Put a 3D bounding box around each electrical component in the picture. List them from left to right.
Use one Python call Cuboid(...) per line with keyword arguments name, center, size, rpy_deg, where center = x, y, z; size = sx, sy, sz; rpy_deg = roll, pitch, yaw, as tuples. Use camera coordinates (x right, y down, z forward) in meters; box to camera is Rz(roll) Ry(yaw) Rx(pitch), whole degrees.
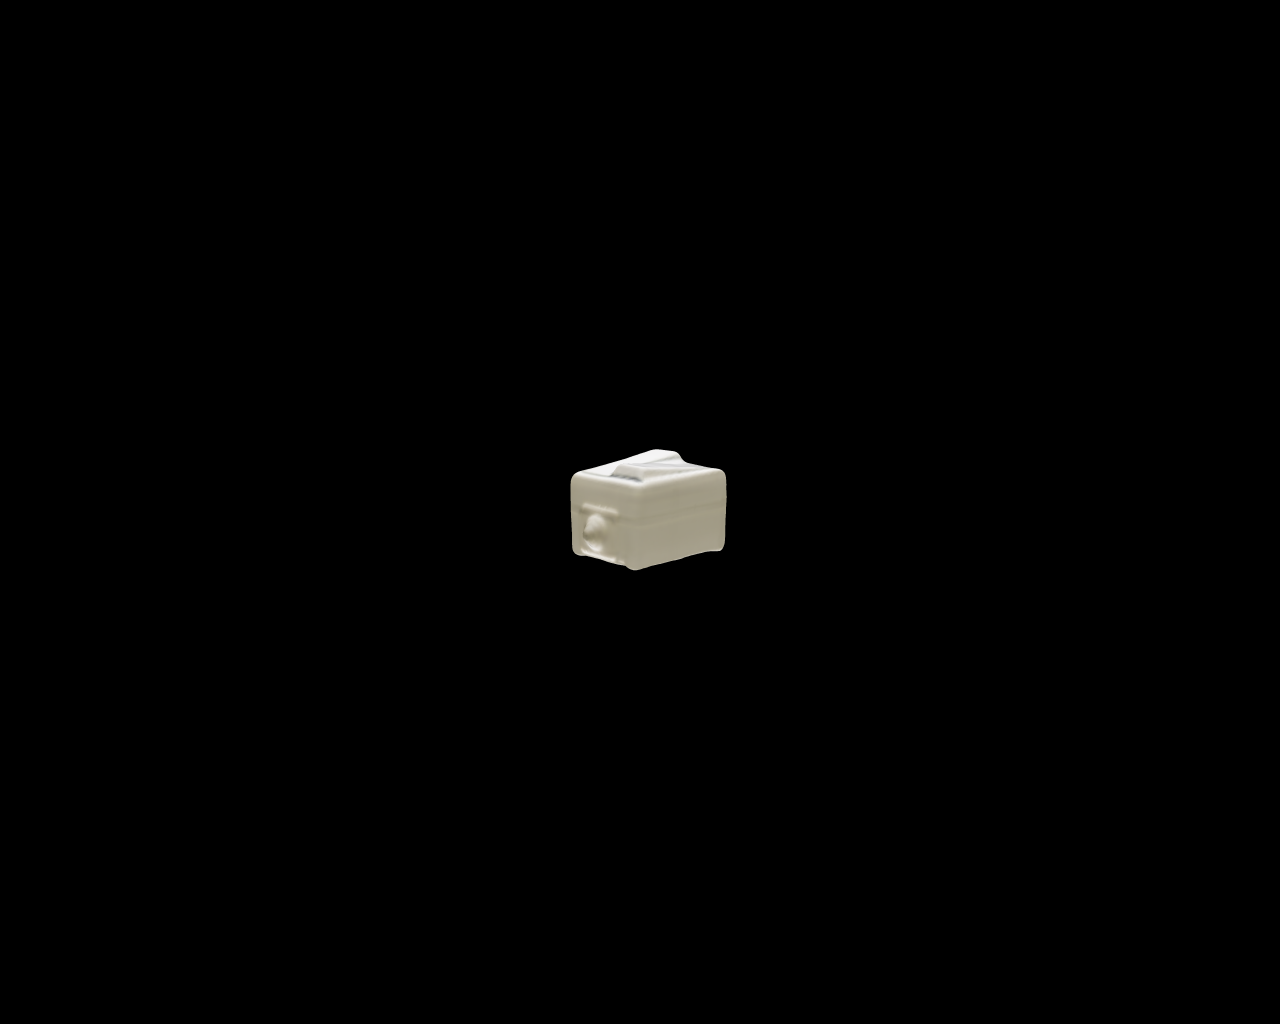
Cuboid(name="electrical component", center=(0.001, -0.003, 0.650), size=(0.096, 0.061, 0.062), rpy_deg=(-11, 17, -42))
